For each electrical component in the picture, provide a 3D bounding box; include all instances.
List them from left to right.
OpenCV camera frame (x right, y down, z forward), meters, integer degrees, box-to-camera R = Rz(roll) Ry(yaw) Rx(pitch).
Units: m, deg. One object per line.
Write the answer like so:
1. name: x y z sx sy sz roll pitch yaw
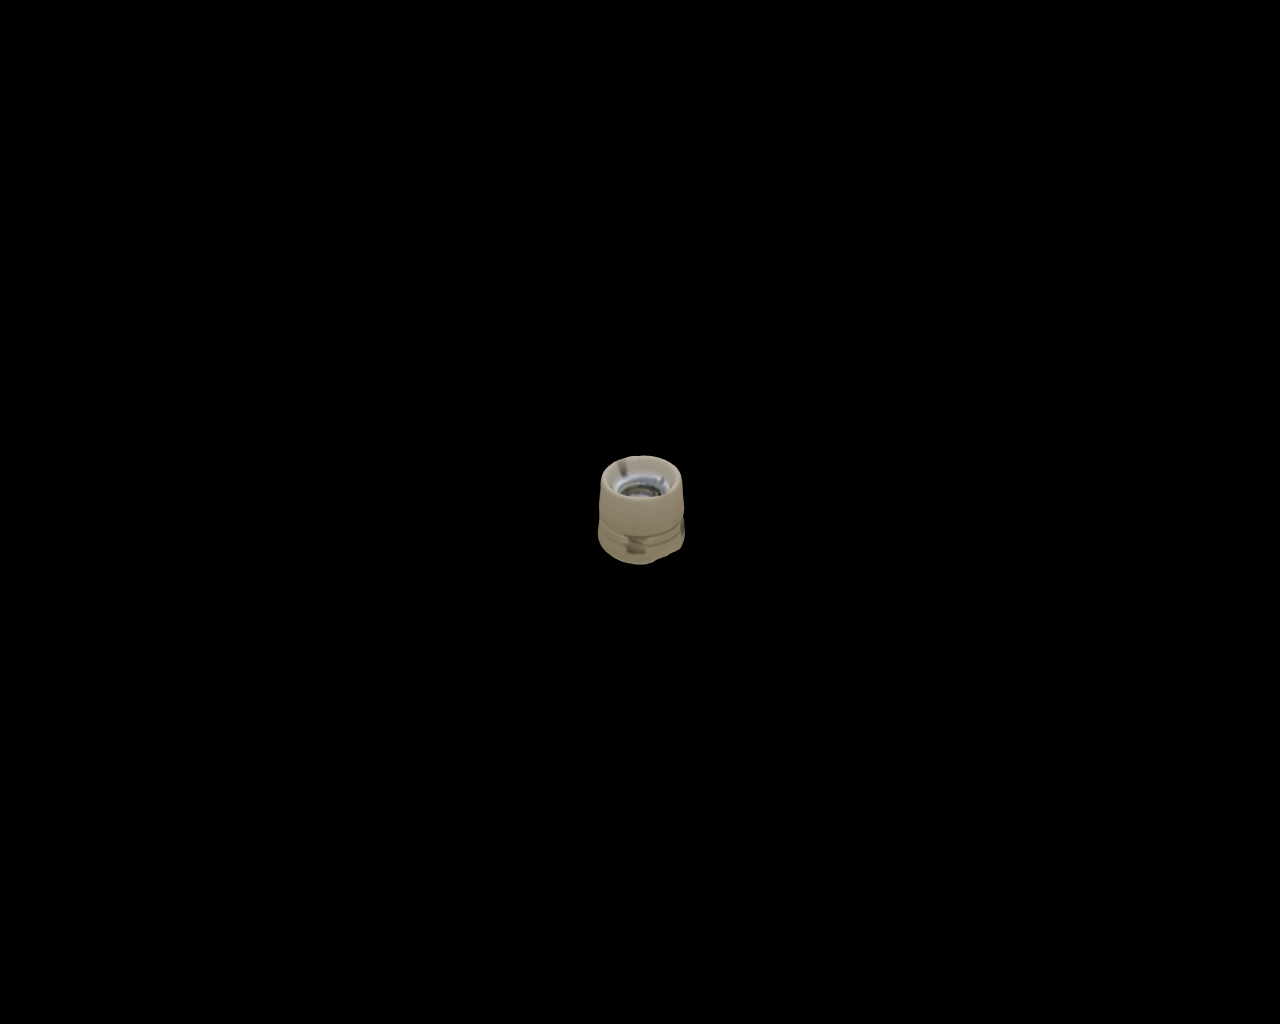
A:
1. electrical component: 0.001 -0.003 0.650 0.055 0.047 0.055 0 36 0
